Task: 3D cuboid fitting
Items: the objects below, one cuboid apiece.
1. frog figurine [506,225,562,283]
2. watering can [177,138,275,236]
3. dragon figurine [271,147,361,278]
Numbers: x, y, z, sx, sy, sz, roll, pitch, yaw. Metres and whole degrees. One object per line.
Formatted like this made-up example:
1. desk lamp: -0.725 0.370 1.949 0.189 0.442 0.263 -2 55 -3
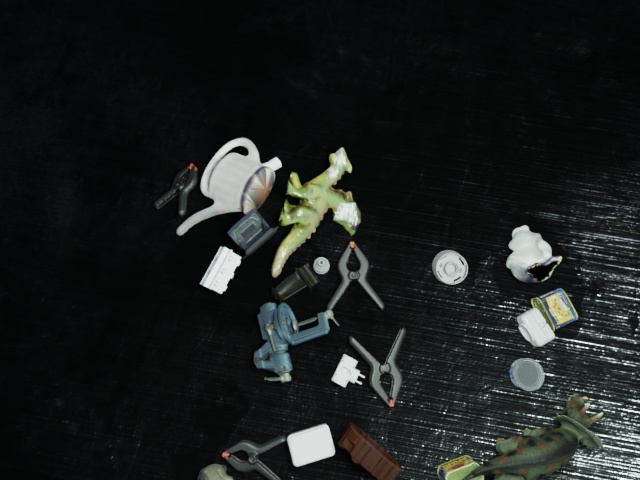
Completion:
1. frog figurine: 0.598 0.042 1.489 0.137 0.120 0.163 -29 42 1
2. watering can: -0.269 -0.135 1.510 0.226 0.103 0.349 24 83 27
3. dragon figurine: 0.005 -0.076 1.511 0.242 0.121 0.413 10 83 -6
